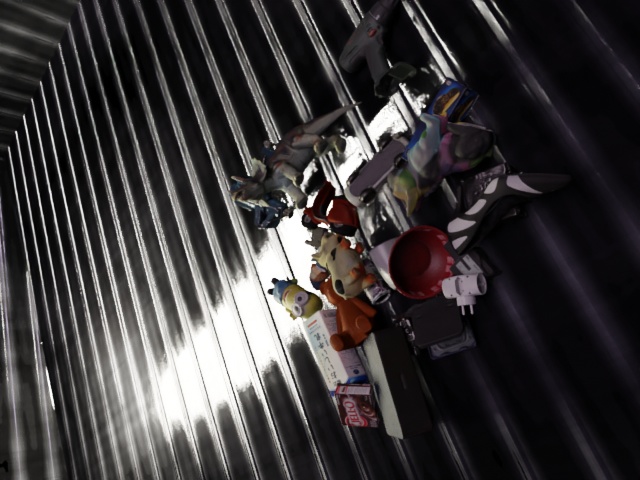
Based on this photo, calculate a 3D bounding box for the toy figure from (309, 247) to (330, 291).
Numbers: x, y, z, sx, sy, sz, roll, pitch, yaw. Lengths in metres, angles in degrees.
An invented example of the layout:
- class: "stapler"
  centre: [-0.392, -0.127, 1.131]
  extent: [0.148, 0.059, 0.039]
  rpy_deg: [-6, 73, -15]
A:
- class: "toy figure"
  centre: [0.008, 0.064, 1.407]
  extent: [0.064, 0.058, 0.154]
  rpy_deg: [-87, 21, -71]

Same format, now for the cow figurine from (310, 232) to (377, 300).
- class: "cow figurine"
  centre: [0.049, 0.057, 1.285]
  extent: [0.127, 0.085, 0.195]
  rpy_deg: [-47, 41, 27]

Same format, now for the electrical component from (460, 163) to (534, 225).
- class: "electrical component"
  centre: [0.362, -0.090, 1.093]
  extent: [0.134, 0.058, 0.115]
  rpy_deg: [-22, 75, 40]

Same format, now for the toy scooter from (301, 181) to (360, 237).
- class: "toy scooter"
  centre: [0.034, -0.084, 1.381]
  extent: [0.184, 0.075, 0.135]
  rpy_deg: [13, 83, 40]

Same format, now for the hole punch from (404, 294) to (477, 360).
- class: "hole punch"
  centre: [0.264, 0.185, 1.146]
  extent: [0.142, 0.092, 0.116]
  rpy_deg: [-26, 41, 26]

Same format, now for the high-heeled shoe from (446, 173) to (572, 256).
- class: "high-heeled shoe"
  centre: [0.348, -0.046, 1.014]
  extent: [0.249, 0.086, 0.145]
  rpy_deg: [-5, 88, 46]

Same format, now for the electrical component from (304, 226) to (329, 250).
- class: "electrical component"
  centre: [-0.003, -0.004, 1.442]
  extent: [0.094, 0.021, 0.063]
  rpy_deg: [14, 96, 41]

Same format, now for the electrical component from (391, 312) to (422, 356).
- class: "electrical component"
  centre: [0.198, 0.214, 1.217]
  extent: [0.045, 0.078, 0.102]
  rpy_deg: [-24, 76, 14]

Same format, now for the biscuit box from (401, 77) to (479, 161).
- class: "biscuit box"
  centre: [0.263, -0.251, 1.191]
  extent: [0.063, 0.059, 0.202]
  rpy_deg: [44, 116, 35]

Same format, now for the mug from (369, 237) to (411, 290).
- class: "mug"
  centre: [0.166, 0.063, 1.250]
  extent: [0.107, 0.081, 0.109]
  rpy_deg: [65, 150, 15]

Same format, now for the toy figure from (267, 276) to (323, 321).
- class: "toy figure"
  centre: [-0.067, 0.153, 1.452]
  extent: [0.180, 0.089, 0.082]
  rpy_deg: [23, 117, 50]

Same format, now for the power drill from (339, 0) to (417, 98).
- class: "power drill"
  centre: [0.151, -0.466, 1.297]
  extent: [0.232, 0.086, 0.207]
  rpy_deg: [-41, 65, 34]

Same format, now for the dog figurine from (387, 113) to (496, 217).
- class: "dog figurine"
  centre: [0.245, -0.147, 1.124]
  extent: [0.192, 0.108, 0.219]
  rpy_deg: [21, 113, 17]

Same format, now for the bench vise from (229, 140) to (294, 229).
- class: "bench vise"
  centre: [-0.156, -0.159, 1.531]
  extent: [0.224, 0.129, 0.240]
  rpy_deg: [28, 110, 37]

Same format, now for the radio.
- class: "radio"
  centre: [0.167, 0.316, 1.193]
  extent: [0.131, 0.073, 0.229]
  rpy_deg: [111, 147, -69]

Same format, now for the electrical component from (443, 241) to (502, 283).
- class: "electrical component"
  centre: [0.313, 0.049, 1.132]
  extent: [0.074, 0.047, 0.119]
  rpy_deg: [-54, 55, 25]

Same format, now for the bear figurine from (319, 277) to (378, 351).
- class: "bear figurine"
  centre: [0.060, 0.159, 1.307]
  extent: [0.120, 0.132, 0.196]
  rpy_deg: [-34, 69, 18]

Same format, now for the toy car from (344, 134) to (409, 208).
- class: "toy car"
  centre: [0.140, -0.165, 1.289]
  extent: [0.201, 0.056, 0.074]
  rpy_deg: [-46, 64, 15]

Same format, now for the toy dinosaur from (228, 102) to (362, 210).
- class: "toy dinosaur"
  centre: [-0.067, -0.222, 1.405]
  extent: [0.192, 0.131, 0.405]
  rpy_deg: [30, 75, 31]
